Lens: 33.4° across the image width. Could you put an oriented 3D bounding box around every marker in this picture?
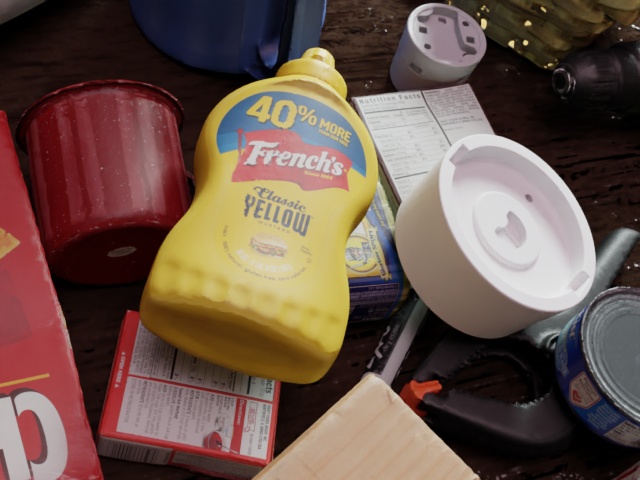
[{"bbox_3d":[0.039,0.066,0.604,0.020,0.020,0.121,30,54,3],"label":"marker"}]

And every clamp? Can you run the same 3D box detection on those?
[{"bbox_3d":[0.144,0.082,0.615,0.209,0.036,0.165,-14,63,-27],"label":"clamp"}]

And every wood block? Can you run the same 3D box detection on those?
[{"bbox_3d":[-0.025,0.166,0.476,0.091,0.090,0.205,45,56,12],"label":"wood block"}]

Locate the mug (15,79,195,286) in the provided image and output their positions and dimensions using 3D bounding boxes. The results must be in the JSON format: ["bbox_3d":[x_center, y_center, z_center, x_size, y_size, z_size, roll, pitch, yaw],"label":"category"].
[{"bbox_3d":[-0.105,-0.025,0.584,0.117,0.093,0.081,19,50,-51],"label":"mug"}]

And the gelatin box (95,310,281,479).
[{"bbox_3d":[-0.066,0.082,0.555,0.089,0.030,0.073,12,54,-9],"label":"gelatin box"}]

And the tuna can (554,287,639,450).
[{"bbox_3d":[0.173,0.071,0.588,0.086,0.034,0.086,11,56,-17],"label":"tuna can"}]

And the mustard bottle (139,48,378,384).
[{"bbox_3d":[-0.020,-0.027,0.548,0.096,0.058,0.191,19,55,-6],"label":"mustard bottle"}]

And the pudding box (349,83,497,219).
[{"bbox_3d":[0.072,-0.043,0.673,0.089,0.039,0.113,-10,60,-22],"label":"pudding box"}]

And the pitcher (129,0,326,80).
[{"bbox_3d":[-0.040,-0.214,0.622,0.149,0.243,0.145,23,58,5],"label":"pitcher"}]

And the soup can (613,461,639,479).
[{"bbox_3d":[0.189,0.140,0.551,0.068,0.102,0.068,8,56,-13],"label":"soup can"}]

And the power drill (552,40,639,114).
[{"bbox_3d":[0.271,-0.088,0.702,0.184,0.057,0.188,-10,31,-30],"label":"power drill"}]

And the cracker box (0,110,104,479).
[{"bbox_3d":[-0.208,0.049,0.505,0.164,0.072,0.214,-11,63,-23],"label":"cracker box"}]

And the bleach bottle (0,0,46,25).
[{"bbox_3d":[-0.223,-0.164,0.623,0.102,0.068,0.250,40,49,7],"label":"bleach bottle"}]

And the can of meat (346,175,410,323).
[{"bbox_3d":[-0.004,0.001,0.610,0.083,0.058,0.102,-4,60,-22],"label":"can of meat"}]
